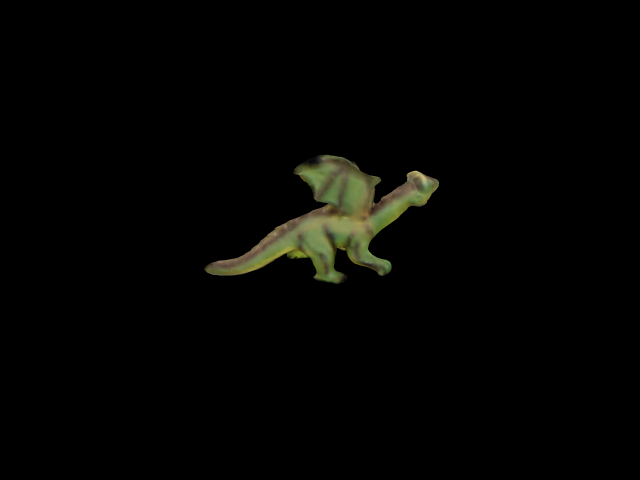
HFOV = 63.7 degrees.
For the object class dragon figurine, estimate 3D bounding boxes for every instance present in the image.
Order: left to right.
[{"bbox_3d":[0.003,-0.043,0.850,0.411,0.237,0.125,-8,41,-9],"label":"dragon figurine"}]
